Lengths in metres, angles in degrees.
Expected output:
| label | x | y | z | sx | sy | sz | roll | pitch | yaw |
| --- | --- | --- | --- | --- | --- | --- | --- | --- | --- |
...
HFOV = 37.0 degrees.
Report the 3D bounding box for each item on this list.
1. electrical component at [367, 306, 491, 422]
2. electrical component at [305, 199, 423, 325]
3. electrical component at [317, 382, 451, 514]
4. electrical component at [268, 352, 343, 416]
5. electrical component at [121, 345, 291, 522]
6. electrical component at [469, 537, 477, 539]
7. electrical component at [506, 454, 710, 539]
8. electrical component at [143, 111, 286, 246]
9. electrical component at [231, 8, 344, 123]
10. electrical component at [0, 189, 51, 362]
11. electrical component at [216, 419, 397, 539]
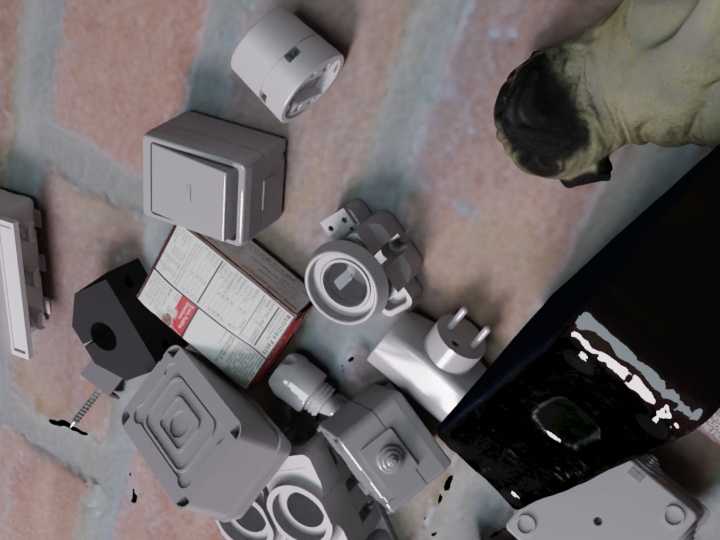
| label | x | y | z | sx | sy | sz | roll | pitch | yaw |
| --- | --- | --- | --- | --- | --- | --- | --- | --- | --- |
| electrical component | 0.056 | 0.055 | 0.701 | 0.077 | 0.044 | 0.079 | 40 | 127 | 6 |
| electrical component | 0.000 | 0.000 | 0.696 | 0.058 | 0.057 | 0.078 | -30 | 98 | 36 |
| electrical component | 0.019 | 0.116 | 0.722 | 0.061 | 0.061 | 0.096 | 54 | 170 | -5 |
| electrical component | -0.034 | 0.089 | 0.776 | 0.061 | 0.035 | 0.035 | 37 | 127 | 5 |
| electrical component | -0.112 | 0.118 | 0.779 | 0.078 | 0.057 | 0.113 | -53 | 48 | 6 |
| electrical component | 0.109 | 0.230 | 0.729 | 0.121 | 0.063 | 0.078 | 4 | 146 | 45 |
| electrical component | 0.151 | 0.153 | 0.662 | 0.100 | 0.048 | 0.099 | 40 | 96 | 24 |
| electrical component | -0.106 | -0.063 | 0.720 | 0.096 | 0.061 | 0.061 | 18 | 122 | 20 |
| electrical component | -0.045 | -0.126 | 0.658 | 0.047 | 0.055 | 0.055 | 44 | 127 | 7 |
| electrical component | -0.289 | 0.002 | 0.854 | 0.079 | 0.063 | 0.121 | 16 | 121 | 22 |
| electrical component | -0.034 | 0.213 | 0.824 | 0.105 | 0.060 | 0.186 | -14 | 107 | 34 |
